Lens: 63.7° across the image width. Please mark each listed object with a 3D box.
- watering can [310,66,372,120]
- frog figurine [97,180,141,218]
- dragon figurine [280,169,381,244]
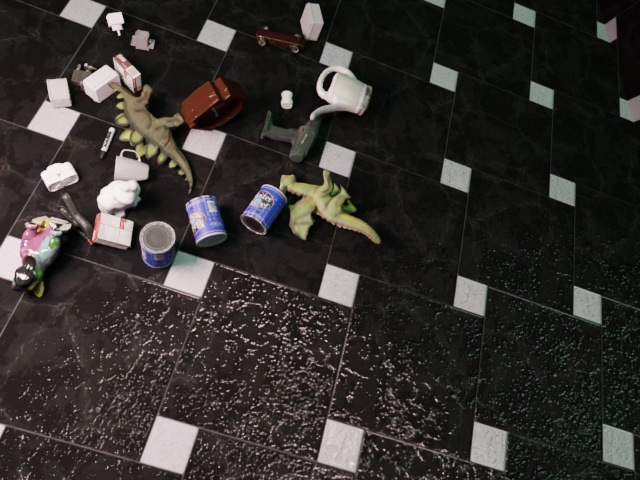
[{"bbox_3d":[0.086,-0.555,2.022,0.224,0.102,0.356,21,55,-7],"label":"watering can"},{"bbox_3d":[-0.631,-0.145,1.615,0.139,0.156,0.124,-30,77,-25],"label":"frog figurine"},{"bbox_3d":[0.006,-0.092,1.822,0.244,0.120,0.414,-35,77,-9],"label":"dragon figurine"}]
